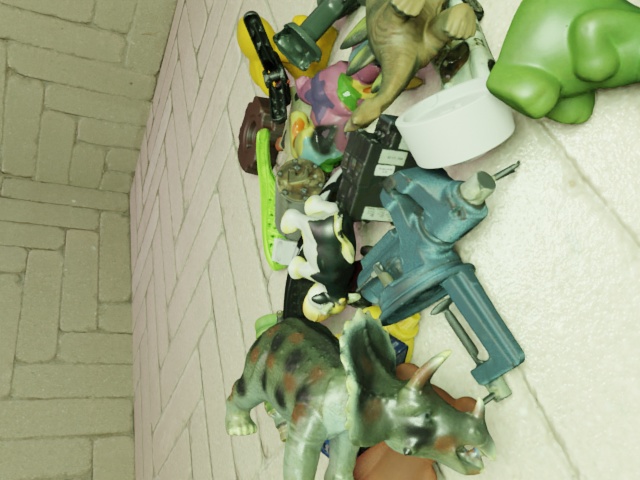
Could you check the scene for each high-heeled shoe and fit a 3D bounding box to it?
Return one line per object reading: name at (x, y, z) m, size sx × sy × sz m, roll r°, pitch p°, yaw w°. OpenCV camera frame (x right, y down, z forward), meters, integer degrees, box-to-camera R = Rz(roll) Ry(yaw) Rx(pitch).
high-heeled shoe at (-0.002, -0.002, 0.794) m, size 0.248 × 0.086 × 0.145 m, roll -56°, pitch 20°, yaw -4°

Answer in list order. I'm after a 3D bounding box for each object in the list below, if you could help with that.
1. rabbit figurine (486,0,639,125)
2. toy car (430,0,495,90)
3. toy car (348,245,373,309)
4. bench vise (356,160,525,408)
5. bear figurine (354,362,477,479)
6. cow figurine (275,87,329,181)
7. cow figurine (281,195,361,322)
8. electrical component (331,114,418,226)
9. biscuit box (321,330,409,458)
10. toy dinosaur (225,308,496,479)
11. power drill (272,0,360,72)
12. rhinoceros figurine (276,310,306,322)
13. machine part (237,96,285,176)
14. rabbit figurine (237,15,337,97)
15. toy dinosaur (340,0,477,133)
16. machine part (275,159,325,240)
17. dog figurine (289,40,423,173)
rabbit figurine at (0.249, -0.151, 0.416) m, size 0.170 × 0.121 × 0.159 m, roll 34°, pitch 108°, yaw 40°
toy car at (0.163, -0.208, 0.619) m, size 0.073 × 0.056 × 0.202 m, roll -47°, pitch 45°, yaw 49°
toy car at (0.035, 0.063, 0.809) m, size 0.202 × 0.053 × 0.089 m, roll -20°, pitch 51°, yaw 61°
bench vise at (0.138, 0.046, 0.557) m, size 0.223 × 0.129 × 0.241 m, roll -45°, pitch 65°, yaw 38°
bear figurine at (0.097, 0.249, 0.608) m, size 0.196 × 0.120 × 0.131 m, roll -62°, pitch -20°, yaw -12°
cow figurine at (-0.026, -0.173, 0.955) m, size 0.127 × 0.085 × 0.194 m, roll 29°, pitch 106°, yaw 63°
cow figurine at (0.013, 0.036, 0.666) m, size 0.098 × 0.068 × 0.167 m, roll 20°, pitch 127°, yaw 46°
electrical component at (0.087, -0.087, 0.677) m, size 0.058 × 0.115 × 0.134 m, roll 49°, pitch 127°, yaw 50°
biscuit box at (0.051, 0.202, 0.669) m, size 0.059 × 0.063 × 0.202 m, roll 30°, pitch 128°, yaw 32°
toy dinosaur at (-0.015, 0.151, 0.583) m, size 0.405 × 0.131 × 0.192 m, roll 12°, pitch 86°, yaw 56°
power drill at (0.027, -0.365, 0.819) m, size 0.207 × 0.086 × 0.232 m, roll -57°, pitch 20°, yaw -9°
rhinoceros figurine at (-0.039, 0.168, 0.847) m, size 0.190 × 0.073 × 0.112 m, roll 104°, pitch 172°, yaw -63°
machine part at (-0.138, -0.233, 1.211) m, size 0.179 × 0.056 × 0.179 m, roll -24°, pitch 62°, yaw 61°
rabbit figurine at (-0.078, -0.353, 0.996) m, size 0.162 × 0.173 × 0.122 m, roll -64°, pitch 37°, yaw 25°
toy dinosaur at (0.107, -0.297, 0.597) m, size 0.198 × 0.105 × 0.471 m, roll -27°, pitch 36°, yaw 62°
machine part at (-0.036, -0.062, 0.888) m, size 0.243 × 0.079 × 0.079 m, roll 100°, pitch 166°, yaw -68°
dog figurine at (0.048, -0.199, 0.791) m, size 0.219 × 0.108 × 0.191 m, roll 5°, pitch 88°, yaw 60°
